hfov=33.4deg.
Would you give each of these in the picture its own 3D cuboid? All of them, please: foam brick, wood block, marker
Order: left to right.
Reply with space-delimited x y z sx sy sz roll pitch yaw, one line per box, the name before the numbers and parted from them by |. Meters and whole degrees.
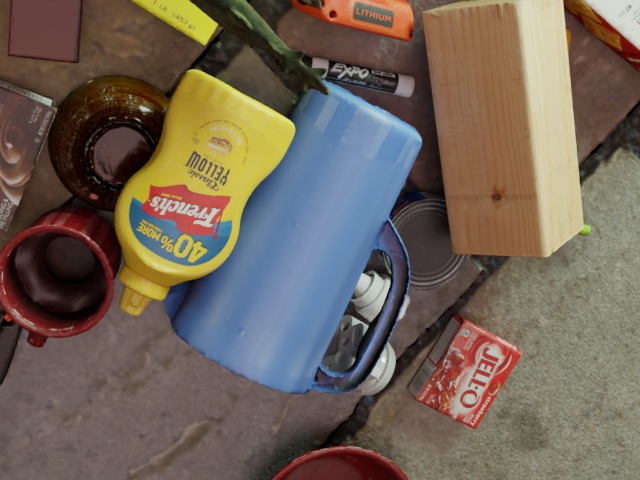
foam brick | -0.208 -0.167 0.812 0.051 0.078 0.053 4 104 -14
marker | 0.022 -0.142 0.908 0.121 0.020 0.020 9 104 -16
wood block | 0.155 -0.098 0.893 0.090 0.091 0.206 -28 115 -52

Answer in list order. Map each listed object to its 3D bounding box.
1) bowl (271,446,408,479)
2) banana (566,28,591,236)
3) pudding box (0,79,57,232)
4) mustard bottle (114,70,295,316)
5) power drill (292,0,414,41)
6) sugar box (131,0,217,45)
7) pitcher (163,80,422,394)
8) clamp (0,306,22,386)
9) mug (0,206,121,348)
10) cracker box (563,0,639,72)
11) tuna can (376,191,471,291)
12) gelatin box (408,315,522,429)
bowl | 0.007 0.256 1.005 0.162 0.055 0.162 -4 107 -13
banana | 0.201 -0.090 0.962 0.069 0.037 0.198 -18 111 -22
pudding box | -0.270 -0.074 0.844 0.090 0.039 0.113 22 100 -19
mustard bottle | -0.104 -0.028 0.824 0.096 0.058 0.192 28 95 -13
power drill | 0.061 -0.259 0.852 0.184 0.057 0.188 4 108 -34
sugar box | -0.085 -0.252 0.834 0.093 0.048 0.176 29 99 -21
pitcher | -0.006 0.001 0.887 0.149 0.145 0.243 23 97 -43
clamp | -0.337 0.107 0.883 0.210 0.036 0.164 -43 110 2
mug | -0.210 0.032 0.862 0.093 0.081 0.117 18 106 -7
cracker box | 0.281 -0.253 0.914 0.213 0.072 0.164 34 97 -22
tuna can | 0.092 0.000 0.961 0.086 0.034 0.086 -4 107 -13
gelatin box | 0.138 0.125 1.012 0.073 0.030 0.089 28 98 -20
